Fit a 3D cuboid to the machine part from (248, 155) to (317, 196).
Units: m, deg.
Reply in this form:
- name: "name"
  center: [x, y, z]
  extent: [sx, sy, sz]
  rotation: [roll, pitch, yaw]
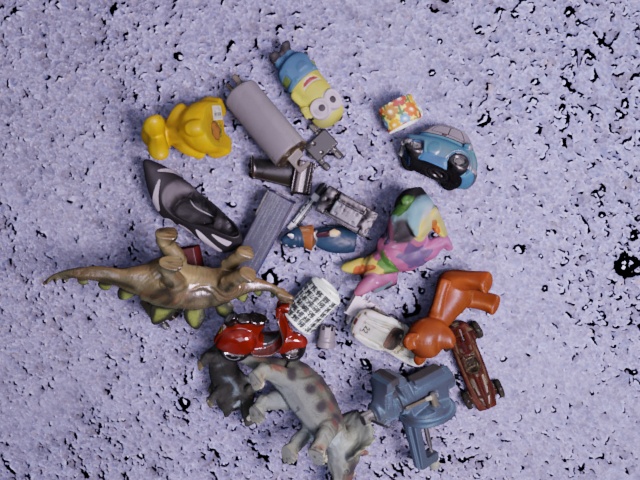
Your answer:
- name: "machine part"
  center: [-0.081, -0.136, 1.102]
  extent: [0.139, 0.039, 0.084]
  rotation: [13, 103, 0]

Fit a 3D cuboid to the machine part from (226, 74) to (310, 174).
- name: "machine part"
  center: [-0.107, -0.227, 1.056]
  extent: [0.079, 0.079, 0.243]
  rotation: [-40, 81, 7]

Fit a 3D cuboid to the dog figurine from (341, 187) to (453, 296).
- name: "dog figurine"
  center: [0.139, 0.015, 1.048]
  extent: [0.219, 0.191, 0.109]
  rotation: [-32, 50, 4]

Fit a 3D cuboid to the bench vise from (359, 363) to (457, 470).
- name: "bench vise"
  center: [0.190, 0.365, 1.080]
  extent: [0.223, 0.129, 0.240]
  rotation: [-22, 104, -34]

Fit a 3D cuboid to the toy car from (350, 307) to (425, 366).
- name: "toy car"
  center: [0.154, 0.199, 1.096]
  extent: [0.201, 0.056, 0.073]
  rotation: [26, 97, -21]

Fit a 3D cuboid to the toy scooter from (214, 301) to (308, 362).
- name: "toy scooter"
  center: [-0.112, 0.172, 1.039]
  extent: [0.184, 0.075, 0.135]
  rotation: [4, 125, -5]

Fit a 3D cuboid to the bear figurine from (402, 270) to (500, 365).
- name: "bear figurine"
  center: [0.251, 0.154, 1.044]
  extent: [0.132, 0.120, 0.196]
  rotation: [9, 54, 37]

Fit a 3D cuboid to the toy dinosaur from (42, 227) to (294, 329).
- name: "toy dinosaur"
  center: [-0.283, 0.082, 1.028]
  extent: [0.471, 0.105, 0.198]
  rotation: [13, 131, -10]

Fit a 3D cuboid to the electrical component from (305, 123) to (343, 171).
- name: "electrical component"
  center: [0.001, -0.191, 1.098]
  extent: [0.063, 0.021, 0.094]
  rotation: [-41, 93, 7]

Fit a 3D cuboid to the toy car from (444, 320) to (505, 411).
- name: "toy car"
  center: [0.317, 0.264, 1.118]
  extent: [0.089, 0.053, 0.202]
  rotation: [-21, 94, 2]

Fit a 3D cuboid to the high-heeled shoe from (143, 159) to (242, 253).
- name: "high-heeled shoe"
  center: [-0.255, -0.071, 1.061]
  extent: [0.248, 0.145, 0.086]
  rotation: [49, 64, -14]

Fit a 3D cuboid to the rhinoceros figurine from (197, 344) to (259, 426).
- name: "rhinoceros figurine"
  center: [-0.189, 0.306, 1.145]
  extent: [0.112, 0.073, 0.190]
  rotation: [-22, 93, -6]

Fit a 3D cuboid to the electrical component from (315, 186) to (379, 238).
- name: "electrical component"
  center: [0.053, -0.057, 1.055]
  extent: [0.115, 0.134, 0.058]
  rotation: [28, 96, 2]

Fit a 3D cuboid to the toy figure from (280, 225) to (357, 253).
- name: "toy figure"
  center: [-0.002, -0.001, 1.101]
  extent: [0.155, 0.058, 0.064]
  rotation: [5, 118, -1]

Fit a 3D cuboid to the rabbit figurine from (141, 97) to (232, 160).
- name: "rabbit figurine"
  center: [-0.282, -0.206, 1.061]
  extent: [0.173, 0.162, 0.121]
  rotation: [2, 114, 21]

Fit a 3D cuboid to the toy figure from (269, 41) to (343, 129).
- name: "toy figure"
  center: [-0.023, -0.303, 1.059]
  extent: [0.082, 0.089, 0.180]
  rotation: [-42, 84, 18]

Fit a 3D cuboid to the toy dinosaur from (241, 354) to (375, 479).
- name: "toy dinosaur"
  center: [-0.033, 0.330, 1.106]
  extent: [0.131, 0.192, 0.405]
  rotation: [-43, 77, 34]

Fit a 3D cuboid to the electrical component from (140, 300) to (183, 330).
- name: "electrical component"
  center: [-0.335, 0.132, 1.145]
  extent: [0.102, 0.045, 0.078]
  rotation: [50, 125, 0]

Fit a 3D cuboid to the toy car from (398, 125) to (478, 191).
- name: "toy car"
  center: [0.241, -0.171, 1.056]
  extent: [0.162, 0.109, 0.103]
  rotation: [26, 75, 11]

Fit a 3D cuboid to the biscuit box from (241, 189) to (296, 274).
- name: "biscuit box"
  center: [-0.123, -0.004, 1.107]
  extent: [0.063, 0.059, 0.202]
  rotation: [29, 97, -1]
